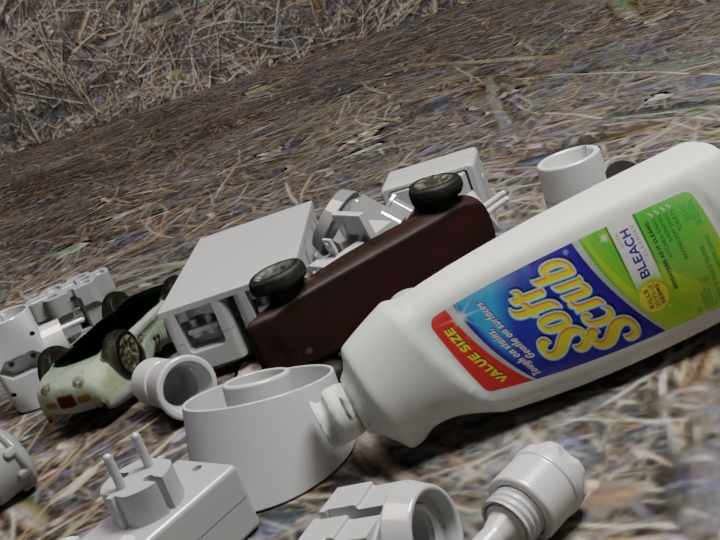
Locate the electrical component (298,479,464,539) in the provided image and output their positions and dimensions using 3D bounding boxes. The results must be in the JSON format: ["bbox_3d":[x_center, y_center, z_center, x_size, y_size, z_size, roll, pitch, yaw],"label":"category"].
[{"bbox_3d":[0.011,0.117,0.463,0.055,0.048,0.066,-18,15,34],"label":"electrical component"}]

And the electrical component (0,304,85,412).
[{"bbox_3d":[-0.258,0.064,0.875,0.079,0.077,0.043,-24,17,-14],"label":"electrical component"}]

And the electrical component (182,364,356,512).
[{"bbox_3d":[-0.053,0.092,0.619,0.099,0.064,0.099,-13,5,1],"label":"electrical component"}]

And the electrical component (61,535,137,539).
[{"bbox_3d":[-0.127,0.163,0.457,0.050,0.055,0.089,-10,20,32],"label":"electrical component"}]

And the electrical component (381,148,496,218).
[{"bbox_3d":[0.060,-0.055,0.900,0.096,0.061,0.061,-16,18,15],"label":"electrical component"}]

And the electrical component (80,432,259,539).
[{"bbox_3d":[-0.105,0.118,0.536,0.047,0.075,0.083,-5,23,42],"label":"electrical component"}]

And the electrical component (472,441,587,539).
[{"bbox_3d":[0.069,0.102,0.459,0.061,0.035,0.035,-36,23,-35],"label":"electrical component"}]

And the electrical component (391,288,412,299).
[{"bbox_3d":[0.031,0.045,0.667,0.044,0.044,0.065,-13,23,22],"label":"electrical component"}]

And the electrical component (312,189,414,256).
[{"bbox_3d":[0.000,-0.028,0.848,0.078,0.057,0.058,-57,-12,-18],"label":"electrical component"}]

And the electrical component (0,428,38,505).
[{"bbox_3d":[-0.246,0.136,0.699,0.062,0.048,0.048,-39,24,-29],"label":"electrical component"}]

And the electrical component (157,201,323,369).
[{"bbox_3d":[-0.084,0.013,0.861,0.105,0.060,0.186,-18,17,8],"label":"electrical component"}]

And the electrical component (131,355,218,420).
[{"bbox_3d":[-0.133,0.080,0.749,0.044,0.044,0.065,-30,15,-29],"label":"electrical component"}]

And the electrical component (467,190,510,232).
[{"bbox_3d":[0.081,-0.035,0.828,0.079,0.043,0.077,-36,15,10],"label":"electrical component"}]

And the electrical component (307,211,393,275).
[{"bbox_3d":[0.000,0.000,0.775,0.064,0.081,0.042,-37,20,-21],"label":"electrical component"}]

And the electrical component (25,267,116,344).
[{"bbox_3d":[-0.256,0.040,0.979,0.078,0.057,0.058,-26,18,-16],"label":"electrical component"}]

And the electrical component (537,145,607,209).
[{"bbox_3d":[0.168,-0.066,0.837,0.055,0.047,0.055,-19,17,6],"label":"electrical component"}]
